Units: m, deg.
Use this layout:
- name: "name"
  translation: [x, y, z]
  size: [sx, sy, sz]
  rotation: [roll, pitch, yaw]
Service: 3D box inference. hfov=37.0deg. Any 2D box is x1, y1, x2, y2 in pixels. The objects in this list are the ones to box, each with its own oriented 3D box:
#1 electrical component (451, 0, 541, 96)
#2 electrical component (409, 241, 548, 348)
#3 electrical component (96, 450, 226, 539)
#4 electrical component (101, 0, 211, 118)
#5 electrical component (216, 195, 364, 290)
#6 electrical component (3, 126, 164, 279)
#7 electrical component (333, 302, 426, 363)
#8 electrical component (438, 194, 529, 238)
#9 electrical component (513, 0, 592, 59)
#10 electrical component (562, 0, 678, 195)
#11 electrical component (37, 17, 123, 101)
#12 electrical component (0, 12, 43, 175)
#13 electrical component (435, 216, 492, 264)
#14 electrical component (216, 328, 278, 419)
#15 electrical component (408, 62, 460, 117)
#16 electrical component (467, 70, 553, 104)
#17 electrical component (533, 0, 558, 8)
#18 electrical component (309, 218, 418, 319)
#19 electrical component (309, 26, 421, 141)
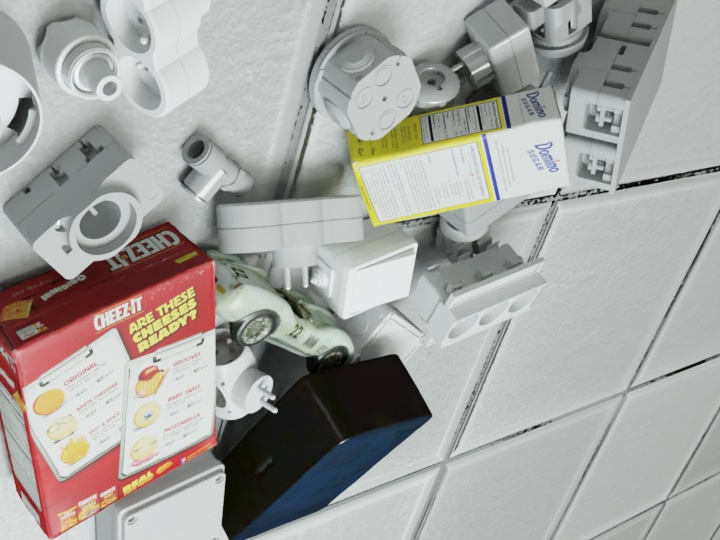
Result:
- name: "electrical component"
  translation: [0.107, -0.181, 0.928]
  size: [0.077, 0.047, 0.065]
  rotation: [-31, 144, -1]
- name: "electrical component"
  translation: [0.113, 0.021, 1.044]
  size: [0.121, 0.063, 0.078]
  rotation: [-20, 151, -34]
- name: "electrical component"
  translation: [-0.185, 0.223, 0.997]
  size: [0.109, 0.056, 0.108]
  rotation: [-21, 137, -33]
- name: "electrical component"
  translation: [-0.121, -0.172, 0.687]
  size: [0.074, 0.052, 0.138]
  rotation: [-43, 148, -35]
- name: "electrical component"
  translation: [-0.054, -0.021, 0.879]
  size: [0.138, 0.052, 0.073]
  rotation: [-8, 97, -43]
- name: "electrical component"
  translation: [-0.187, -0.044, 0.738]
  size: [0.089, 0.056, 0.050]
  rotation: [-43, 145, -7]
- name: "electrical component"
  translation: [0.015, 0.062, 1.051]
  size: [0.061, 0.061, 0.096]
  rotation: [-50, 145, 3]
- name: "electrical component"
  translation: [0.117, -0.084, 1.018]
  size: [0.096, 0.062, 0.061]
  rotation: [-35, 143, -18]
- name: "electrical component"
  translation: [0.172, -0.224, 0.945]
  size: [0.078, 0.058, 0.057]
  rotation: [-35, 140, -18]
- name: "electrical component"
  translation: [0.239, -0.174, 1.005]
  size: [0.105, 0.060, 0.186]
  rotation: [87, 26, -45]
- name: "electrical component"
  translation: [-0.170, -0.127, 0.670]
  size: [0.043, 0.062, 0.043]
  rotation: [-28, 141, -25]
- name: "electrical component"
  translation: [-0.239, -0.102, 0.641]
  size: [0.099, 0.064, 0.099]
  rotation: [-18, 140, -16]
- name: "electrical component"
  translation: [0.103, -0.038, 1.063]
  size: [0.066, 0.048, 0.055]
  rotation: [-36, 151, -17]
- name: "electrical component"
  translation: [-0.104, 0.100, 0.946]
  size: [0.044, 0.079, 0.077]
  rotation: [-44, 148, -32]
- name: "electrical component"
  translation: [0.058, -0.142, 0.917]
  size: [0.048, 0.048, 0.062]
  rotation: [-30, 152, -23]
- name: "electrical component"
  translation: [0.146, -0.149, 0.972]
  size: [0.043, 0.077, 0.079]
  rotation: [15, 109, -51]
- name: "electrical component"
  translation: [0.168, -0.277, 0.898]
  size: [0.083, 0.047, 0.075]
  rotation: [-36, 144, -16]
- name: "electrical component"
  translation: [0.000, 0.000, 0.975]
  size: [0.096, 0.061, 0.061]
  rotation: [-22, 138, -32]
- name: "electrical component"
  translation: [0.004, -0.146, 0.847]
  size: [0.080, 0.051, 0.080]
  rotation: [-28, 141, -26]
